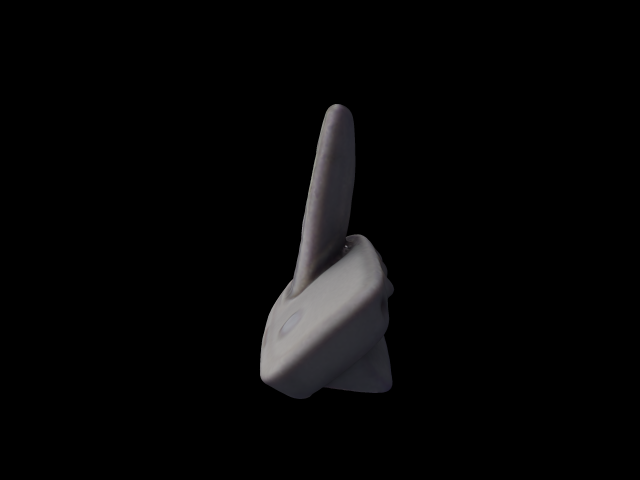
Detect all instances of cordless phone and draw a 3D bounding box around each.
[{"bbox_3d":[0.004,0.001,0.400,0.094,0.185,0.147,-1,15,-4],"label":"cordless phone"}]
